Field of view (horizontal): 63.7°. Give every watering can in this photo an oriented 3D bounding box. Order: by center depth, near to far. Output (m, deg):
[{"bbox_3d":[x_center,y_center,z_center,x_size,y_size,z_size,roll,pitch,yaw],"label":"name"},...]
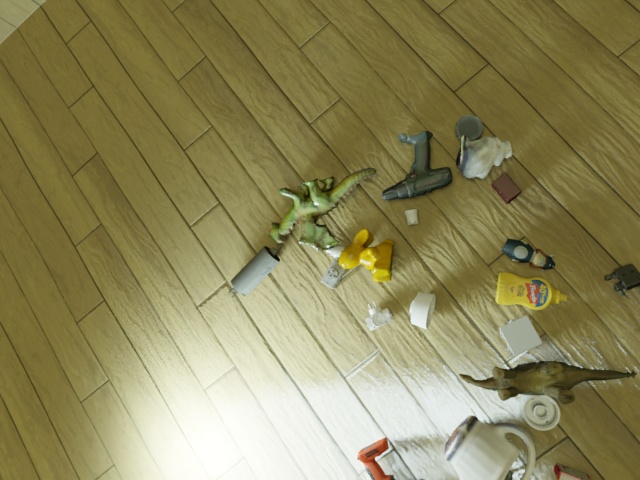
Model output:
[{"bbox_3d":[0.445,0.651,1.444,0.227,0.103,0.347,34,91,28],"label":"watering can"}]

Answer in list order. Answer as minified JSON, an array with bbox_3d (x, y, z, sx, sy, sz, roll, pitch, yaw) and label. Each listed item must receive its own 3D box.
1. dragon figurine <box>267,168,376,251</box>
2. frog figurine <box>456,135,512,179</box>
[{"bbox_3d":[0.005,-0.086,1.701,0.409,0.122,0.244,-12,86,15],"label":"dragon figurine"},{"bbox_3d":[0.509,-0.253,1.584,0.159,0.125,0.135,6,117,7],"label":"frog figurine"}]
